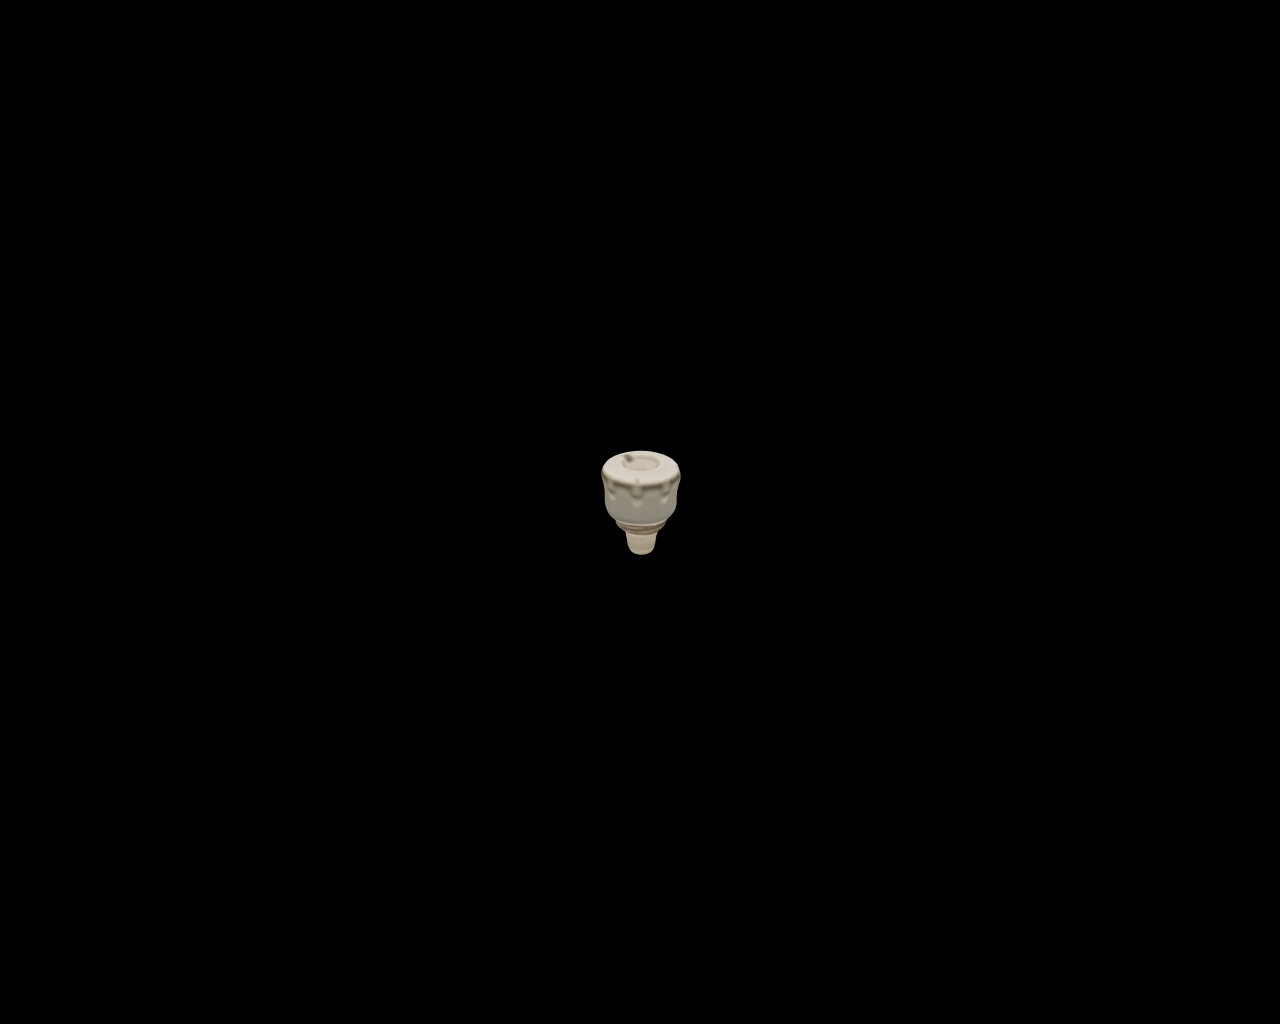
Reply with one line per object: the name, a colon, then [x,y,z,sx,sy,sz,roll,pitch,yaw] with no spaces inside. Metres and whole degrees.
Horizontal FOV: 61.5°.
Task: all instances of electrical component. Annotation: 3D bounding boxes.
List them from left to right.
electrical component: [0.001,-0.003,0.650,0.048,0.062,0.048,0,27,0]
